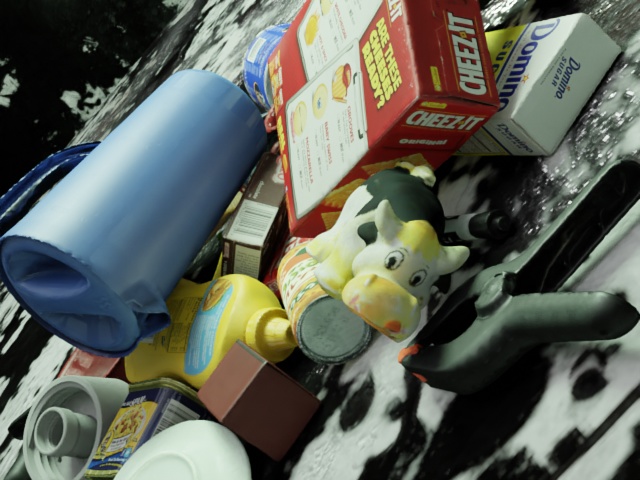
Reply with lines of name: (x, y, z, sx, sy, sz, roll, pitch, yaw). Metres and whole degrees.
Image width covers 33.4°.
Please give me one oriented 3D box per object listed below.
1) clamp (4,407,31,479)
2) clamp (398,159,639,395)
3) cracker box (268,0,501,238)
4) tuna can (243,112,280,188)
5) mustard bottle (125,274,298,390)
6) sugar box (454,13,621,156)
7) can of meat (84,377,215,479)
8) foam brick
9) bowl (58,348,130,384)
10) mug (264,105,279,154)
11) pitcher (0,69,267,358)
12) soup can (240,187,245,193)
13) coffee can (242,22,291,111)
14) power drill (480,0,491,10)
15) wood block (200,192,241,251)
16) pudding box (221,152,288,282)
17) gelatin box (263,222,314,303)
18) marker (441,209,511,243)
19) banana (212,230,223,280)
clamp: (-0.277, 0.168, 1.170, 0.210, 0.036, 0.165, -52, 20, -7)
clamp: (0.104, 0.039, 0.556, 0.172, 0.039, 0.120, -45, 10, 32)
cracker box: (0.037, -0.115, 0.775, 0.214, 0.072, 0.164, 135, 132, -55)
tuna can: (-0.040, -0.079, 1.015, 0.034, 0.086, 0.086, -27, 31, 46)
mustard bottle: (-0.080, 0.075, 0.844, 0.192, 0.058, 0.096, -6, 60, 50)
sugar box: (0.125, -0.107, 0.763, 0.093, 0.048, 0.176, -55, 19, -11)
can of meat: (-0.134, 0.161, 0.841, 0.102, 0.057, 0.084, -19, 39, 57)
foam brick: (-0.043, 0.110, 0.737, 0.051, 0.053, 0.078, -53, 18, -7)
bowl: (-0.199, 0.125, 1.047, 0.162, 0.055, 0.162, -43, 21, 21)
mug: (0.002, -0.100, 0.965, 0.117, 0.081, 0.093, -55, 20, -13)
pitcher: (-0.154, -0.035, 0.886, 0.145, 0.149, 0.242, -24, 26, 49)
soup can: (-0.100, -0.083, 1.128, 0.069, 0.102, 0.068, -43, 21, 21)
coffee can: (-0.019, -0.171, 1.108, 0.103, 0.102, 0.140, -50, 19, 2)
power drill: (0.102, -0.189, 0.865, 0.188, 0.057, 0.184, -34, -2, 39)
wood block: (-0.173, -0.014, 1.096, 0.090, 0.090, 0.206, -27, -9, -36)
pudding box: (-0.051, -0.007, 0.921, 0.090, 0.039, 0.113, 98, -168, -47)
gelatin box: (-0.006, 0.001, 0.880, 0.073, 0.030, 0.089, -33, 26, 43)
marker: (0.086, -0.007, 0.709, 0.020, 0.020, 0.121, -57, 20, -17)
banana: (-0.082, 0.031, 0.993, 0.070, 0.037, 0.197, -59, 12, 31)
